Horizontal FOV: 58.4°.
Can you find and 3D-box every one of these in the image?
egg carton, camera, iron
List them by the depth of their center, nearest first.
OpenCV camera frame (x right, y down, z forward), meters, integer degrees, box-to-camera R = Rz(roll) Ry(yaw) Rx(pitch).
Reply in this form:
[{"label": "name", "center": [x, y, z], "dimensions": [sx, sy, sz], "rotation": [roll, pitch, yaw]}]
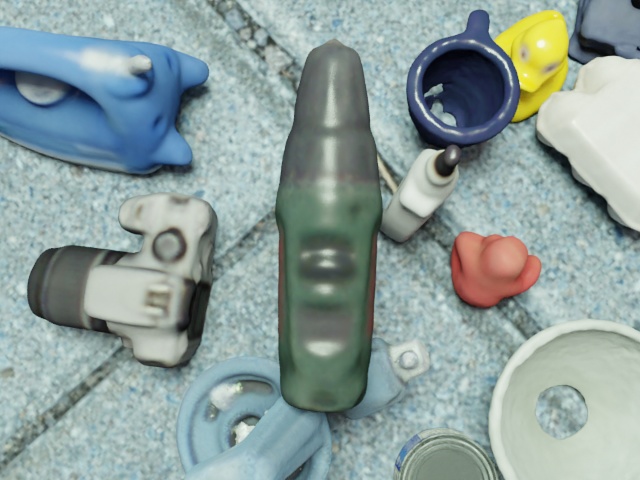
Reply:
[{"label": "iron", "center": [-0.233, -0.136, 0.474], "dimensions": [0.258, 0.141, 0.119], "rotation": [9, 83, 1]}, {"label": "camera", "center": [-0.164, 0.027, 0.475], "dimensions": [0.137, 0.101, 0.143], "rotation": [8, 83, 1]}, {"label": "egg carton", "center": [0.270, -0.087, 0.509], "dimensions": [0.107, 0.069, 0.150], "rotation": [-42, 85, -5]}]

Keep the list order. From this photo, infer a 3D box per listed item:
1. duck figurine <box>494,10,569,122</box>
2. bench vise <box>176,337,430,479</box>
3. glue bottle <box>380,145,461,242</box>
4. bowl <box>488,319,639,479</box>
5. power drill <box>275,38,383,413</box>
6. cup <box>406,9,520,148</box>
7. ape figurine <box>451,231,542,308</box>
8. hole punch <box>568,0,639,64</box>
[{"label": "duck figurine", "center": [0.192, -0.165, 0.509], "dimensions": [0.077, 0.086, 0.104], "rotation": [29, 84, 3]}, {"label": "bench vise", "center": [-0.023, 0.119, 0.406], "dimensions": [0.207, 0.219, 0.121], "rotation": [-43, 85, -5]}, {"label": "glue bottle", "center": [0.084, -0.043, 0.450], "dimensions": [0.037, 0.173, 0.078], "rotation": [32, 84, 4]}, {"label": "bowl", "center": [0.215, 0.149, 0.477], "dimensions": [0.167, 0.075, 0.167], "rotation": [0, 83, 0]}, {"label": "power drill", "center": [0.004, 0.002, 0.426], "dimensions": [0.075, 0.208, 0.230], "rotation": [0, 83, 0]}, {"label": "cup", "center": [0.118, -0.129, 0.500], "dimensions": [0.091, 0.095, 0.118], "rotation": [13, 83, 1]}, {"label": "ape figurine", "center": [0.149, 0.020, 0.484], "dimensions": [0.078, 0.092, 0.076], "rotation": [42, 85, 5]}, {"label": "hole punch", "center": [0.294, -0.208, 0.512], "dimensions": [0.108, 0.091, 0.101], "rotation": [16, 83, 2]}]
